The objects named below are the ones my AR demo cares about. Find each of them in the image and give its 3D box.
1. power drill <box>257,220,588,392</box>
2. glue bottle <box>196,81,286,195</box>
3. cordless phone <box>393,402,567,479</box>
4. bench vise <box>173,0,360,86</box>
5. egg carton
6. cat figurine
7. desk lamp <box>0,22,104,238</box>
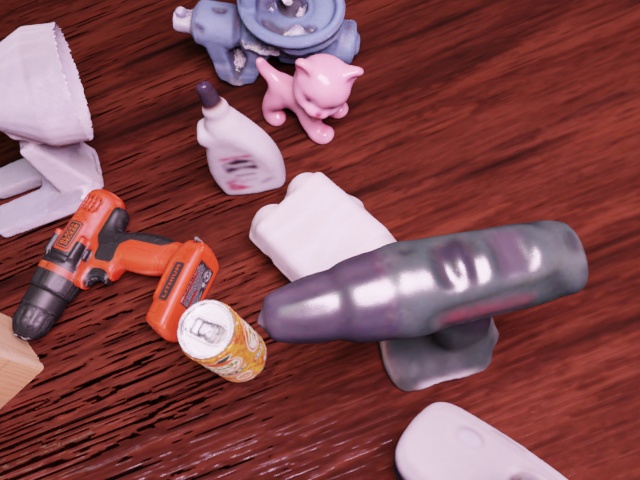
[{"bbox_3d":[0.085,0.059,0.456,0.229,0.209,0.075,-18,63,3],"label":"power drill"},{"bbox_3d":[-0.090,-0.103,0.587,0.078,0.173,0.037,-12,64,7],"label":"glue bottle"},{"bbox_3d":[0.122,0.175,0.408,0.147,0.185,0.094,28,74,22],"label":"cordless phone"},{"bbox_3d":[-0.070,-0.259,0.627,0.207,0.220,0.121,-18,63,4],"label":"bench vise"},{"bbox_3d":[0.005,0.002,0.576,0.107,0.069,0.150,-44,65,-9],"label":"egg carton"},{"bbox_3d":[-0.015,-0.170,0.632,0.127,0.118,0.067,23,72,21],"label":"cat figurine"},{"bbox_3d":[-0.321,-0.114,0.617,0.203,0.214,0.118,-22,63,1],"label":"desk lamp"}]
